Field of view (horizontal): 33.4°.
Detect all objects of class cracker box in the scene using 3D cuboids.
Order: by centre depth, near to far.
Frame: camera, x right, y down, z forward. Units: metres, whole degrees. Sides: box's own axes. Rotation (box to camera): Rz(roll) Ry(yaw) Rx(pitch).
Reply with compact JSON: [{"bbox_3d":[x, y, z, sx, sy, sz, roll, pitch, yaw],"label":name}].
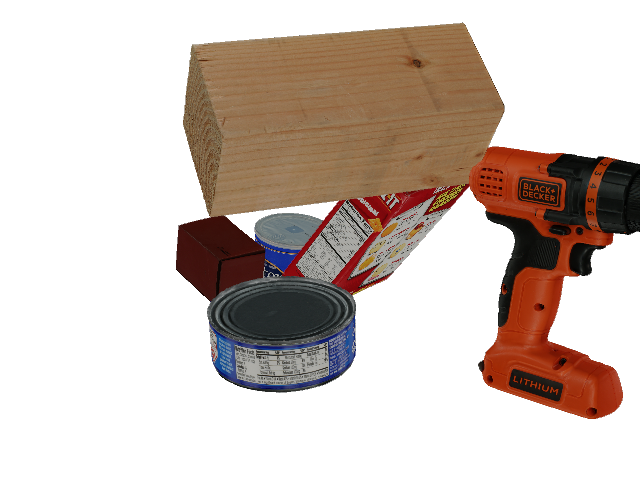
[{"bbox_3d":[0.069,-0.022,1.245,0.163,0.072,0.214,-22,-25,-49],"label":"cracker box"}]

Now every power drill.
[{"bbox_3d":[0.190,0.030,0.778,0.185,0.188,0.057,15,19,39],"label":"power drill"}]

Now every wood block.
[{"bbox_3d":[0.013,-0.089,0.771,0.205,0.091,0.090,-8,-32,-17],"label":"wood block"}]

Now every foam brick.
[{"bbox_3d":[-0.095,0.018,1.008,0.052,0.051,0.078,-13,34,-33],"label":"foam brick"}]

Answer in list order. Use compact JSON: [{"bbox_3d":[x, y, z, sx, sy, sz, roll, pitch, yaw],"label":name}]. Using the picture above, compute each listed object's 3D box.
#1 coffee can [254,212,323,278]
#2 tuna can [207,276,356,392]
[{"bbox_3d":[-0.040,0.047,1.415,0.103,0.140,0.103,4,24,-2],"label":"coffee can"},{"bbox_3d":[-0.022,0.053,0.618,0.086,0.034,0.086,-2,23,1],"label":"tuna can"}]
